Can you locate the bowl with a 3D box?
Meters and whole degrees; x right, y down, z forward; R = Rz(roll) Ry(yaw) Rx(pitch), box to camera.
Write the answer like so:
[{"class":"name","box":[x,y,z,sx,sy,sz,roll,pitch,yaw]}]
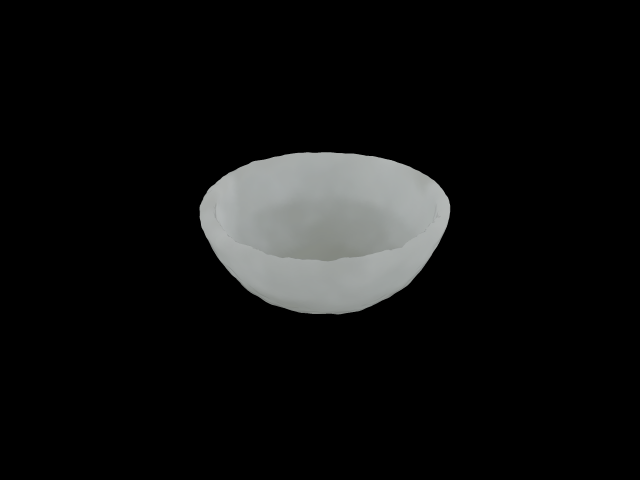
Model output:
[{"class":"bowl","box":[0.004,0.001,0.400,0.167,0.075,0.167,0,31,0]}]
